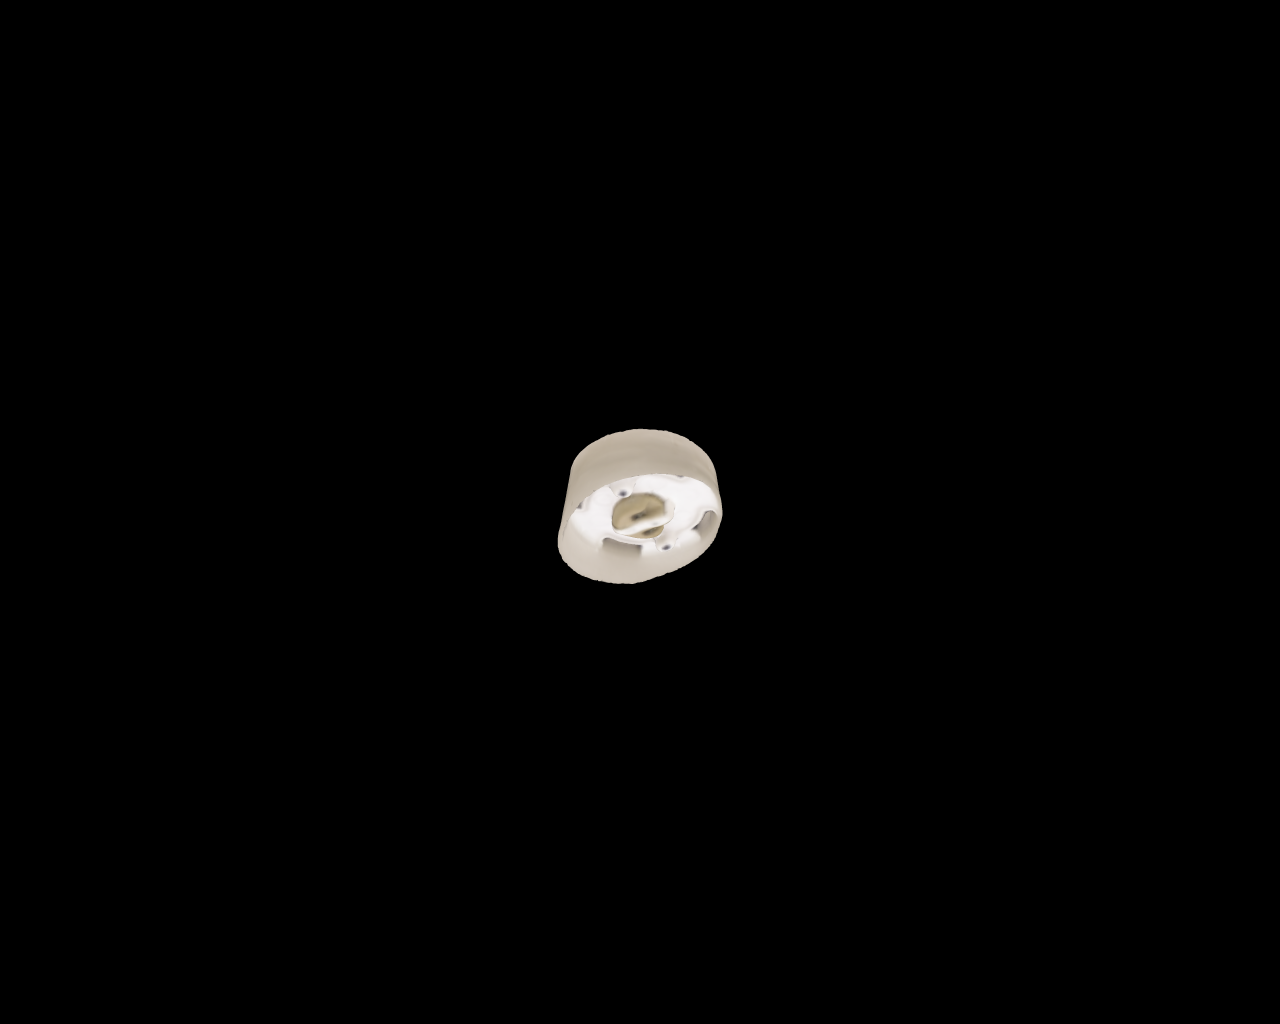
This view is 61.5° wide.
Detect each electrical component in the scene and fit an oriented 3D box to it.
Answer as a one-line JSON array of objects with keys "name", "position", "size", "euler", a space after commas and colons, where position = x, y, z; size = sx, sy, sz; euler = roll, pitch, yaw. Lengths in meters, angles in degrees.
[{"name": "electrical component", "position": [0.001, -0.003, 0.650], "size": [0.099, 0.064, 0.099], "euler": [0, -37, 0]}]
